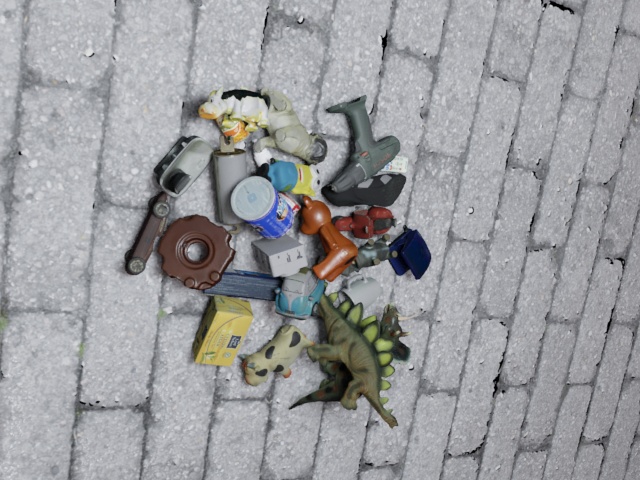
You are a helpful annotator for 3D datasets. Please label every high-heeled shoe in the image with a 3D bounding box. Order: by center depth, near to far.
[{"bbox_3d":[0.121,-0.141,1.451,0.249,0.145,0.086,-28,130,-47],"label":"high-heeled shoe"}]

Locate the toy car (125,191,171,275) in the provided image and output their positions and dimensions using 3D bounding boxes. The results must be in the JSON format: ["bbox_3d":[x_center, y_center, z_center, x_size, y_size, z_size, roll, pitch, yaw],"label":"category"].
[{"bbox_3d":[-0.386,-0.014,1.216,0.053,0.089,0.202,25,90,-25],"label":"toy car"}]

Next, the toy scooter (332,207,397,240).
[{"bbox_3d":[0.133,-0.043,1.422,0.184,0.135,0.075,-9,104,-24],"label":"toy scooter"}]

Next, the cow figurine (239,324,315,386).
[{"bbox_3d":[-0.122,0.304,1.414,0.195,0.086,0.127,-47,122,-6],"label":"cow figurine"}]

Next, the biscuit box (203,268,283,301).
[{"bbox_3d":[-0.195,0.110,1.348,0.202,0.059,0.062,10,97,-26],"label":"biscuit box"}]

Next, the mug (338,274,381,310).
[{"bbox_3d":[0.112,0.139,1.488,0.107,0.081,0.109,-29,117,-26],"label":"mug"}]

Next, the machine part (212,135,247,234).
[{"bbox_3d":[-0.208,-0.126,1.266,0.079,0.079,0.243,-11,114,-22],"label":"machine part"}]

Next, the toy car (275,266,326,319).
[{"bbox_3d":[-0.045,0.117,1.338,0.162,0.109,0.102,-55,150,-48],"label":"toy car"}]

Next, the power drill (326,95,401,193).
[{"bbox_3d":[0.091,-0.251,1.360,0.232,0.086,0.207,-28,97,-25],"label":"power drill"}]

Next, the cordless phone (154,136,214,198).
[{"bbox_3d":[-0.289,-0.160,1.174,0.088,0.184,0.146,42,83,-22],"label":"cordless phone"}]

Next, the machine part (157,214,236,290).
[{"bbox_3d":[-0.288,0.027,1.252,0.179,0.056,0.179,1,82,-5],"label":"machine part"}]

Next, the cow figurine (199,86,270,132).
[{"bbox_3d":[-0.192,-0.300,1.189,0.167,0.068,0.098,2,81,-45],"label":"cow figurine"}]

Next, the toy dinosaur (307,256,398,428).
[{"bbox_3d":[0.074,0.266,1.387,0.198,0.105,0.471,-35,76,2],"label":"toy dinosaur"}]

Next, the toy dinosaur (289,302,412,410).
[{"bbox_3d":[0.101,0.359,1.469,0.405,0.192,0.131,-48,114,-9],"label":"toy dinosaur"}]

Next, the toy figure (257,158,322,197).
[{"bbox_3d":[-0.074,-0.154,1.309,0.180,0.089,0.082,-1,108,-40],"label":"toy figure"}]

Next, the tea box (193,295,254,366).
[{"bbox_3d":[-0.240,0.225,1.319,0.098,0.068,0.169,12,118,-26],"label":"tea box"}]

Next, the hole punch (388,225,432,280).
[{"bbox_3d":[0.264,0.040,1.530,0.116,0.092,0.142,-41,112,-15],"label":"hole punch"}]

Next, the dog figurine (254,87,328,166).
[{"bbox_3d":[-0.066,-0.276,1.314,0.190,0.121,0.172,3,85,-50],"label":"dog figurine"}]

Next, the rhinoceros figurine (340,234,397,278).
[{"bbox_3d":[0.119,0.043,1.452,0.190,0.112,0.073,-19,87,-37],"label":"rhinoceros figurine"}]

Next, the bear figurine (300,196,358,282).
[{"bbox_3d":[0.000,-0.007,1.352,0.132,0.120,0.196,-43,76,7],"label":"bear figurine"}]
